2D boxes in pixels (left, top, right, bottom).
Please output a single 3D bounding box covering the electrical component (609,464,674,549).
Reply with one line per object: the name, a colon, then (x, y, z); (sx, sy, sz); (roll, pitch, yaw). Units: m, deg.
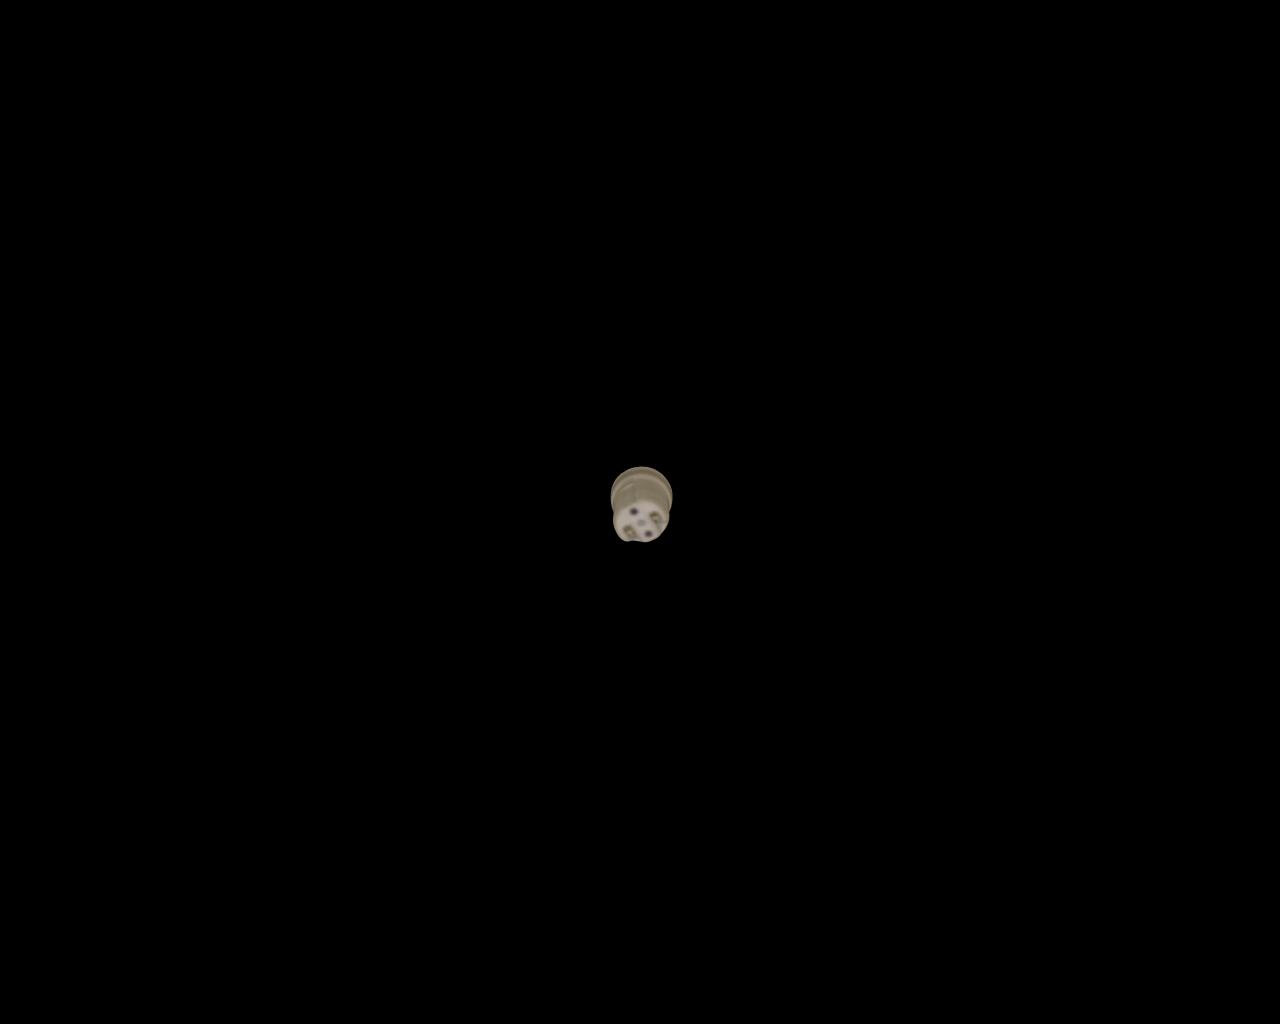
electrical component: (0.001, -0.003, 0.650); (0.040, 0.040, 0.046); (0, 23, 0)
